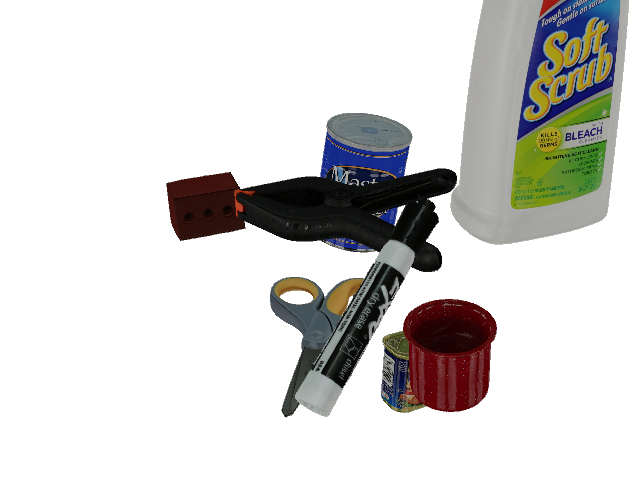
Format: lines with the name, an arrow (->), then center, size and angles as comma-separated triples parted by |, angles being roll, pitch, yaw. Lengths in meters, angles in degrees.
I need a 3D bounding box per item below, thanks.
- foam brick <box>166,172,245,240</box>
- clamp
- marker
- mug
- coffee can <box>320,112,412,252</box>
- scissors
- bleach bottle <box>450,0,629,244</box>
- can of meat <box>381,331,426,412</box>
foam brick -> -0.130, -0.039, 1.204 | 0.078, 0.053, 0.051 | -11, 29, -12
clamp -> 0.026, -0.032, 0.994 | 0.210, 0.036, 0.164 | 8, 31, 16
marker -> 0.025, 0.030, 0.528 | 0.020, 0.121, 0.020 | 28, -16, 9
mug -> 0.138, 0.113, 1.091 | 0.093, 0.081, 0.117 | 17, 39, 29
coffee can -> 0.049, -0.071, 1.296 | 0.102, 0.140, 0.103 | 7, 28, -4
scissors -> -0.018, 0.067, 0.773 | 0.096, 0.016, 0.201 | 12, 25, 23
bleach bottle -> 0.134, -0.126, 0.640 | 0.102, 0.251, 0.068 | -11, 30, -16
can of meat -> 0.125, 0.159, 1.329 | 0.101, 0.084, 0.058 | -12, 29, -28
